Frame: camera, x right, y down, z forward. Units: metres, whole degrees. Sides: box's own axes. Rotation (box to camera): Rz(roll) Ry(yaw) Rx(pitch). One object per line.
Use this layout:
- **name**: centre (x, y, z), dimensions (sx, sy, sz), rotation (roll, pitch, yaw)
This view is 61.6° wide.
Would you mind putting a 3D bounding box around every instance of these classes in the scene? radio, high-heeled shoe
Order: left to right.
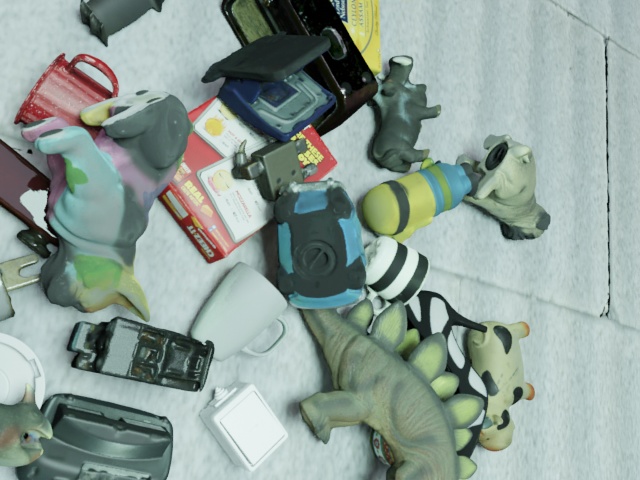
- **radio**: centre (-0.028, -0.259, 0.730), dimensions (0.073, 0.131, 0.229), rotation (-37, 99, -32)
- **high-heeled shoe**: centre (0.157, 0.194, 0.760), dimensions (0.145, 0.086, 0.249), rotation (15, 67, 2)

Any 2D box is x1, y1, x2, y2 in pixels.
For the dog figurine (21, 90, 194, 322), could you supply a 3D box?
- **dog figurine**: centre (-0.203, -0.027, 0.553), dimensions (0.191, 0.109, 0.219), rotation (-29, 126, -33)

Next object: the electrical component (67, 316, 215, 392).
- **electrical component**: centre (-0.193, 0.119, 0.565), dimensions (0.134, 0.115, 0.058), rotation (21, 68, -26)

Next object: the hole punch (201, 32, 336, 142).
- **hole punch**: centre (-0.052, -0.187, 0.644), dimensions (0.142, 0.116, 0.092), rotation (-46, 140, -30)

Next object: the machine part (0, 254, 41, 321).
- **machine part**: centre (-0.382, 0.066, 0.489), dimensions (0.243, 0.079, 0.079), rotation (-21, 90, -32)

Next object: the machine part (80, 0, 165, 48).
- **machine part**: centre (-0.244, -0.306, 0.672), dimensions (0.084, 0.039, 0.139), rotation (43, 60, -25)

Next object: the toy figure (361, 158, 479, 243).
- **toy figure**: centre (0.146, -0.067, 0.794), dimensions (0.180, 0.082, 0.089), rotation (-23, 136, -6)

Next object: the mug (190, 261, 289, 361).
- **mug**: centre (-0.097, 0.099, 0.651), dimensions (0.107, 0.081, 0.109), rotation (-46, 110, -17)

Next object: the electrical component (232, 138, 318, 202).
- **electrical component**: centre (-0.055, -0.093, 0.649), dimensions (0.102, 0.045, 0.078), rotation (-39, 130, -29)

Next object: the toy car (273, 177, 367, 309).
- **toy car**: centre (-0.001, -0.002, 0.660), dimensions (0.109, 0.103, 0.161), rotation (-8, 107, 6)

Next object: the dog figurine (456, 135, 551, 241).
- **dog figurine**: centre (0.331, -0.077, 0.880), dimensions (0.190, 0.172, 0.121), rotation (26, 78, -15)

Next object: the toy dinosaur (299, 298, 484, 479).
- **toy dinosaur**: centre (0.072, 0.186, 0.682), dimensions (0.198, 0.105, 0.471), rotation (-37, 80, -15)

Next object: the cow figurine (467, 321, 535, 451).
- **cow figurine**: centre (0.265, 0.222, 0.824), dimensions (0.127, 0.085, 0.195), rotation (8, 78, -34)

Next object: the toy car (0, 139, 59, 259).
- **toy car**: centre (-0.330, -0.068, 0.562), dimensions (0.202, 0.053, 0.089), rotation (43, 73, -20)

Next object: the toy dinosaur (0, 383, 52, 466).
- **toy dinosaur**: centre (-0.429, 0.175, 0.387), dimensions (0.405, 0.131, 0.192), rotation (-4, 72, -12)

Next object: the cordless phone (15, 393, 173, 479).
- **cordless phone**: centre (-0.239, 0.260, 0.541), dimensions (0.146, 0.089, 0.184), rotation (24, 80, -24)

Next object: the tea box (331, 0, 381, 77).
- **tea box**: centre (0.035, -0.328, 0.818), dimensions (0.098, 0.068, 0.169), rotation (4, 79, -29)

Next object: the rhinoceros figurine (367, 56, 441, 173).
- **rhinoceros figurine**: centre (0.124, -0.197, 0.844), dimensions (0.112, 0.073, 0.190), rotation (15, 74, -16)
